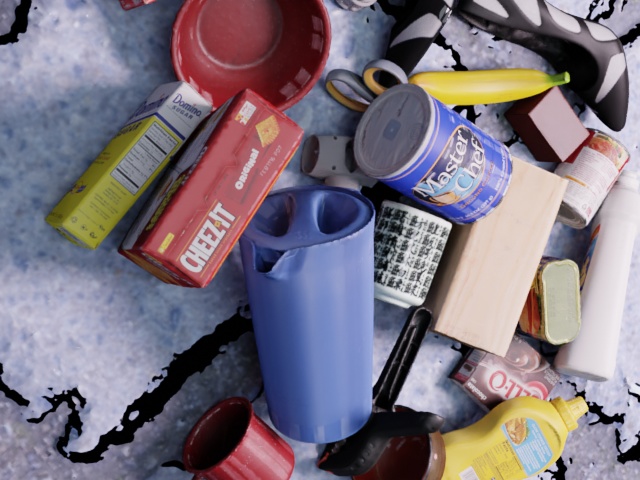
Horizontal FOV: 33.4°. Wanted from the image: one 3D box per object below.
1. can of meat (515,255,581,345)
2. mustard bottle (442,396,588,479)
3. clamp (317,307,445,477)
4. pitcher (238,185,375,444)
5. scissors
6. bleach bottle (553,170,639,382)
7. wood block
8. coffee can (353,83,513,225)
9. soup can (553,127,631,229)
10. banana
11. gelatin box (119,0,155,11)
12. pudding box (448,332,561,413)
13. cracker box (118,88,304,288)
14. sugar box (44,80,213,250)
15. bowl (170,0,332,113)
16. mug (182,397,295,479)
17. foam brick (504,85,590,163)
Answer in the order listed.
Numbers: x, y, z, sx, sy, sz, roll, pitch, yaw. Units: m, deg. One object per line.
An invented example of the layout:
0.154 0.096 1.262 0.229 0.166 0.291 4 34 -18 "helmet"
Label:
0.255 0.066 1.238 0.057 0.084 0.102 -9 99 -24 "can of meat"
0.218 0.232 1.218 0.191 0.058 0.096 -29 110 2 "mustard bottle"
0.064 0.177 1.133 0.036 0.210 0.164 26 41 -18 "clamp"
-0.002 0.071 1.062 0.149 0.145 0.243 -12 119 -15 "pitcher"
0.099 -0.136 1.146 0.201 0.096 0.016 26 59 -23 "scissors"
0.341 0.040 1.280 0.068 0.102 0.251 14 81 8 "bleach bottle"
0.187 0.016 1.189 0.090 0.091 0.206 22 85 -11 "wood block"
0.119 -0.087 1.110 0.140 0.103 0.103 26 84 -40 "coffee can"
0.311 -0.072 1.259 0.068 0.069 0.102 39 79 -24 "soup can"
0.175 -0.174 1.185 0.197 0.070 0.037 -7 78 -20 "banana"
-0.145 -0.251 1.021 0.089 0.073 0.030 -31 108 -20 "gelatin box"
0.218 0.162 1.255 0.113 0.039 0.090 41 79 -23 "pudding box"
-0.106 -0.040 0.981 0.072 0.214 0.164 34 80 -13 "cracker box"
-0.183 -0.072 1.011 0.048 0.093 0.176 40 77 -22 "sugar box"
-0.073 -0.202 1.053 0.162 0.055 0.162 -9 122 -14 "bowl"
-0.087 0.230 1.090 0.081 0.093 0.117 47 73 -27 "mug"
0.263 -0.135 1.239 0.053 0.051 0.078 -45 111 -13 "foam brick"
